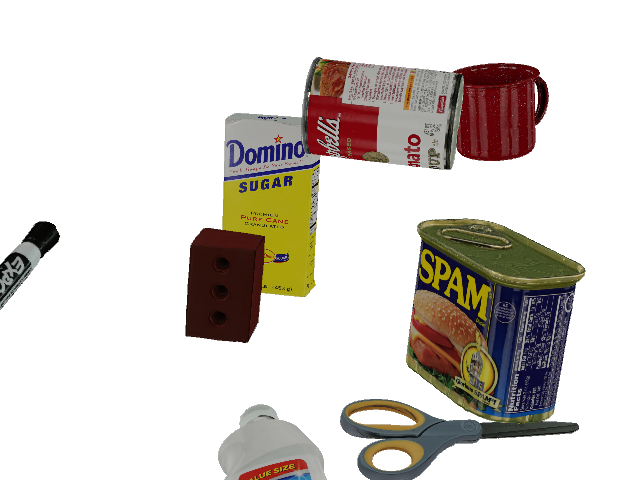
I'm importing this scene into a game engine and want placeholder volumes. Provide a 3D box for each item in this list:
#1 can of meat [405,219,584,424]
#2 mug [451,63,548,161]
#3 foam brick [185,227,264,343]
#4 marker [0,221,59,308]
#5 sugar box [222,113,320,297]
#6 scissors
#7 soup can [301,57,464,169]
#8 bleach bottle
[{"bbox_3d":[0.091,0.042,0.586,0.057,0.084,0.102,-3,19,-26],"label":"can of meat"},{"bbox_3d":[0.188,-0.135,1.100,0.117,0.081,0.093,-19,26,-29],"label":"mug"},{"bbox_3d":[-0.076,0.035,0.853,0.053,0.078,0.051,6,14,6],"label":"foam brick"},{"bbox_3d":[-0.195,0.025,0.658,0.020,0.020,0.121,0,34,19],"label":"marker"},{"bbox_3d":[-0.050,-0.036,1.071,0.093,0.176,0.048,5,16,11],"label":"sugar box"},{"bbox_3d":[0.114,0.170,0.879,0.202,0.016,0.096,8,36,5],"label":"scissors"},{"bbox_3d":[0.044,-0.087,0.736,0.102,0.068,0.068,8,1,10],"label":"soup can"},{"bbox_3d":[-0.037,0.204,0.724,0.102,0.068,0.251,-7,32,-6],"label":"bleach bottle"}]
